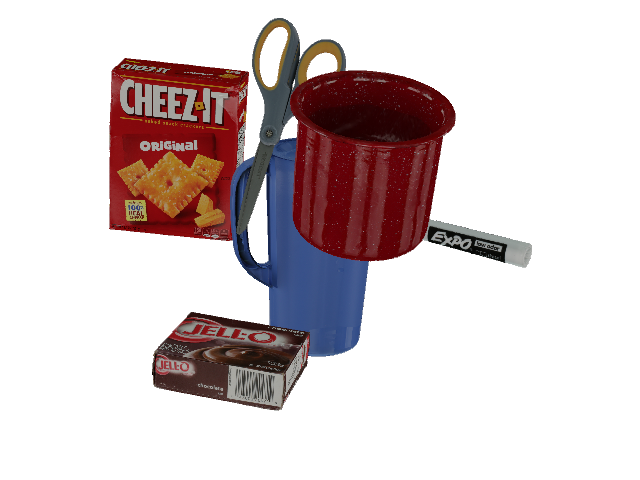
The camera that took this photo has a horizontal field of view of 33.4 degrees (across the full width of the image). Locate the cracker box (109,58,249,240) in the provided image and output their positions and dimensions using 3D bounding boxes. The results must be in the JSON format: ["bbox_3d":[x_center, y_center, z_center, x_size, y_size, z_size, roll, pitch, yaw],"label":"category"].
[{"bbox_3d":[-0.182,-0.112,1.357,0.164,0.214,0.072,7,23,3],"label":"cracker box"}]

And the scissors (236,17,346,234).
[{"bbox_3d":[-0.027,-0.104,0.981,0.096,0.202,0.016,2,-3,9],"label":"scissors"}]

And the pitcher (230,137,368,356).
[{"bbox_3d":[-0.012,0.007,1.236,0.149,0.243,0.144,11,19,24],"label":"pitcher"}]

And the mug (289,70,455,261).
[{"bbox_3d":[0.031,-0.048,0.625,0.093,0.081,0.117,18,36,18],"label":"mug"}]

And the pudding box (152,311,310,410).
[{"bbox_3d":[-0.073,0.099,0.897,0.113,0.039,0.090,11,20,10],"label":"pudding box"}]

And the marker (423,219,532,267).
[{"bbox_3d":[0.103,-0.003,0.826,0.121,0.020,0.020,16,7,26],"label":"marker"}]
